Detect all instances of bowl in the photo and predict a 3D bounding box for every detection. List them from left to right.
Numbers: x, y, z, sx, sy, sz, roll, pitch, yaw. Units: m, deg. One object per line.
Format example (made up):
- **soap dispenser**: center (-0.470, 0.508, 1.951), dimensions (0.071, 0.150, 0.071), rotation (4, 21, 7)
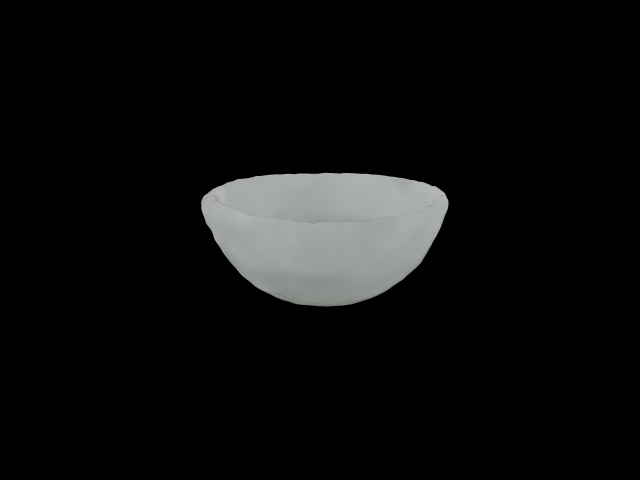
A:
- **bowl**: center (0.004, 0.001, 0.400), dimensions (0.167, 0.075, 0.167), rotation (0, 16, 0)
